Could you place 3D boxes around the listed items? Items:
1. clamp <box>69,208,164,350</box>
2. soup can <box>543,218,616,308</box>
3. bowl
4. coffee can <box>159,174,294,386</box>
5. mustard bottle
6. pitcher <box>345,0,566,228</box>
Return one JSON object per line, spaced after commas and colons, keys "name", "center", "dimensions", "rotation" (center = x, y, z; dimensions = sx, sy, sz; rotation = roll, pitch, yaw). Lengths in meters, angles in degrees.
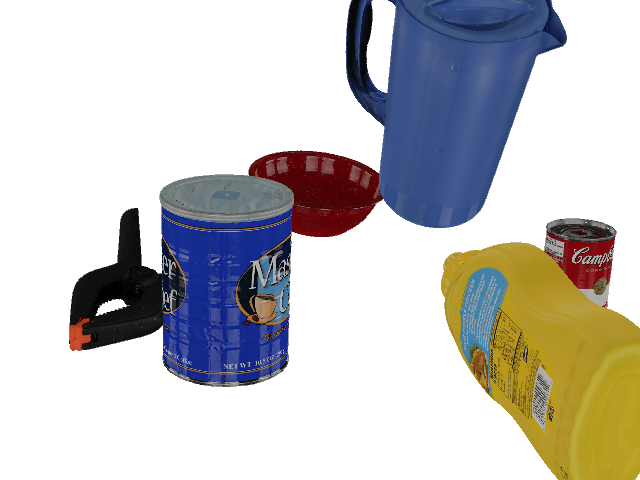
{"name": "clamp", "center": [-0.178, 0.038, 1.027], "dimensions": [0.165, 0.036, 0.209], "rotation": [26, 36, 24]}
{"name": "soup can", "center": [0.256, 0.036, 1.072], "dimensions": [0.068, 0.102, 0.068], "rotation": [1, 18, -1]}
{"name": "bowl", "center": [-0.006, -0.048, 1.234], "dimensions": [0.162, 0.055, 0.162], "rotation": [7, 27, -4]}
{"name": "coffee can", "center": [-0.074, 0.029, 0.838], "dimensions": [0.103, 0.140, 0.103], "rotation": [2, 20, -1]}
{"name": "mustard bottle", "center": [0.120, 0.056, 0.622], "dimensions": [0.058, 0.096, 0.192], "rotation": [-8, 28, -18]}
{"name": "pitcher", "center": [0.110, -0.132, 0.977], "dimensions": [0.144, 0.149, 0.243], "rotation": [-16, -39, -20]}
